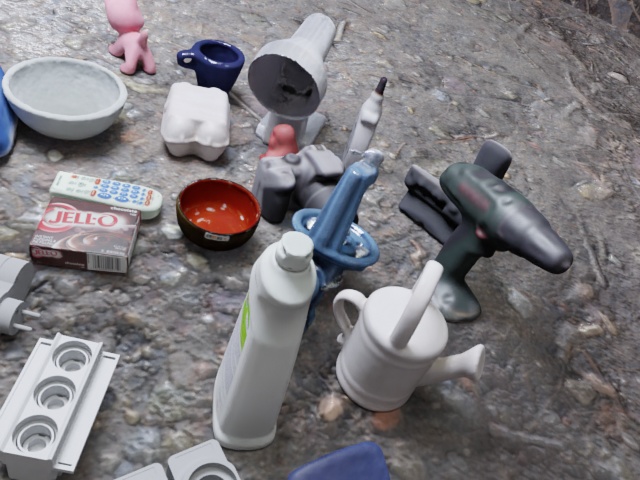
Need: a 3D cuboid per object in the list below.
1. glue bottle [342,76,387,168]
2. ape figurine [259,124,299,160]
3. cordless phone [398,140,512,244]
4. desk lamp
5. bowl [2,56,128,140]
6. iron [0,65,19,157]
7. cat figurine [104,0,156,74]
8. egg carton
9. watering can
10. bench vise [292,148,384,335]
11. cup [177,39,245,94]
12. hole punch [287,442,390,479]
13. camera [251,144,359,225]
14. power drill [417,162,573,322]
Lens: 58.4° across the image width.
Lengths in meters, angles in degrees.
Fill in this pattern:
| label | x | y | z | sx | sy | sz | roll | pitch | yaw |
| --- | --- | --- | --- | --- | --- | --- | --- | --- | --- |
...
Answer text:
| label | x | y | z | sx | sy | sz | roll | pitch | yaw |
| --- | --- | --- | --- | --- | --- | --- | --- | --- | --- |
| glue bottle | 0.079 | -0.197 | 0.966 | 0.037 | 0.173 | 0.078 | 17 | 42 | -5 |
| ape figurine | -0.063 | -0.145 | 0.913 | 0.076 | 0.092 | 0.078 | 32 | 43 | 12 |
| cordless phone | 0.218 | -0.100 | 0.912 | 0.147 | 0.185 | 0.094 | 38 | 44 | 18 |
| desk lamp | -0.041 | -0.252 | 0.943 | 0.118 | 0.213 | 0.203 | 23 | 42 | 2 |
| bowl | -0.375 | -0.199 | 0.852 | 0.167 | 0.075 | 0.167 | 12 | 42 | -11 |
| iron | -0.480 | -0.221 | 0.781 | 0.119 | 0.141 | 0.258 | 2 | 45 | -20 |
| cat figurine | -0.338 | -0.378 | 1.023 | 0.067 | 0.118 | 0.127 | -17 | 54 | -35 |
| egg carton | -0.199 | -0.195 | 0.925 | 0.107 | 0.069 | 0.150 | 7 | 44 | -16 |
| watering can | 0.099 | 0.103 | 0.644 | 0.173 | 0.194 | 0.101 | 15 | 42 | -7 |
| bench vise | 0.018 | 0.007 | 0.691 | 0.121 | 0.219 | 0.207 | 20 | 42 | -1 |
| cup | -0.196 | -0.291 | 1.008 | 0.118 | 0.095 | 0.091 | -8 | 49 | -29 |
| hole punch | 0.023 | 0.255 | 0.530 | 0.109 | 0.091 | 0.101 | -10 | 50 | -30 |
| camera | -0.010 | -0.069 | 0.849 | 0.143 | 0.101 | 0.136 | -9 | 50 | -30 |
| power drill | 0.219 | 0.013 | 0.777 | 0.076 | 0.208 | 0.229 | -5 | 48 | -26 |
